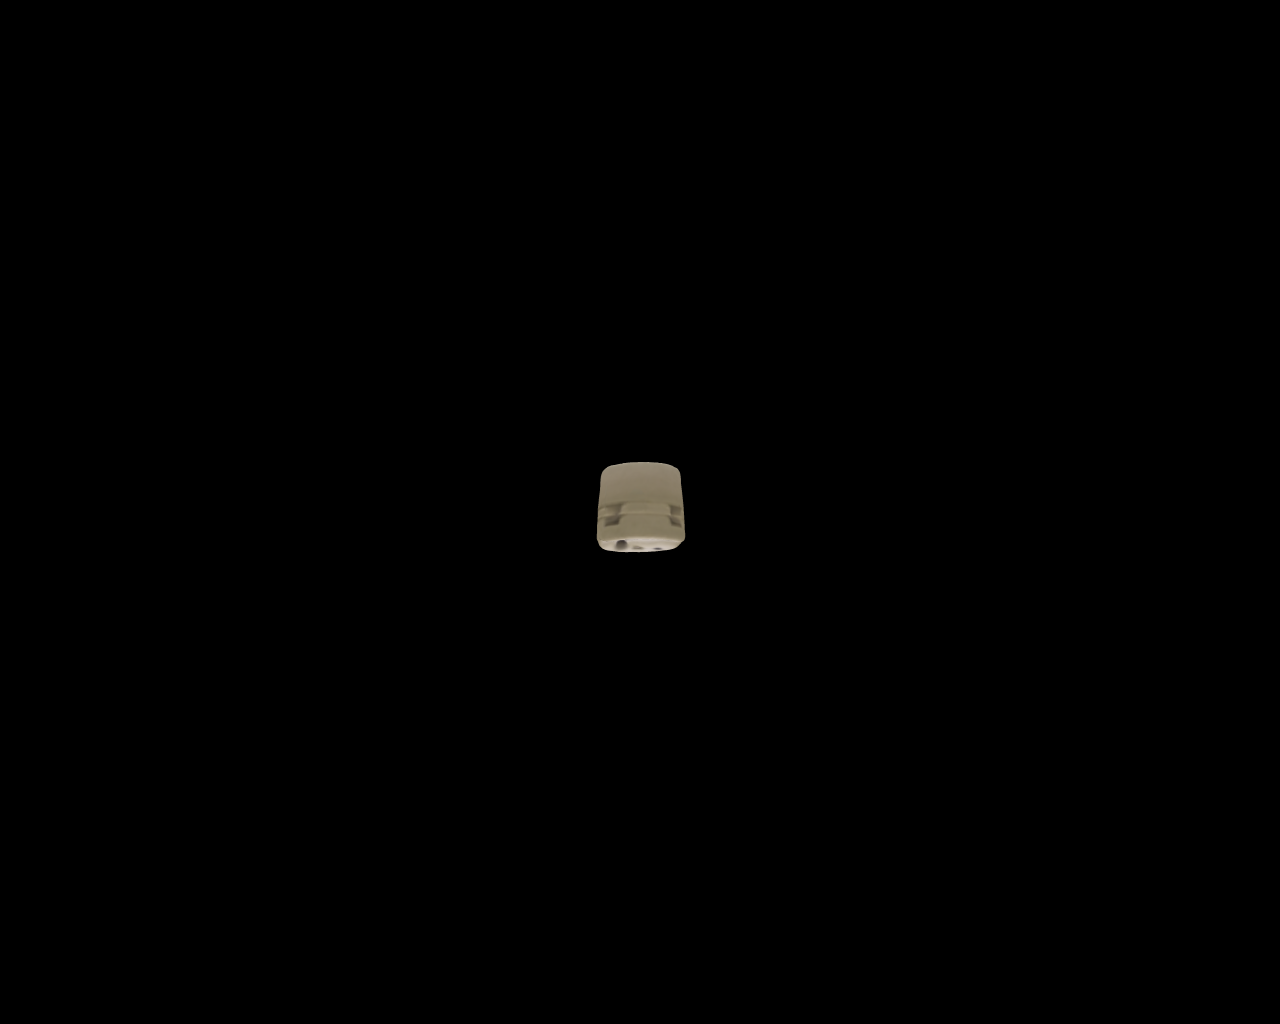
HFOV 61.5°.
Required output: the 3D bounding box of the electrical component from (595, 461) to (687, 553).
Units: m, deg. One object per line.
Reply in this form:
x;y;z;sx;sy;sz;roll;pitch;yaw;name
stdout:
0.001;-0.003;0.650;0.055;0.047;0.055;0;-11;0;electrical component
